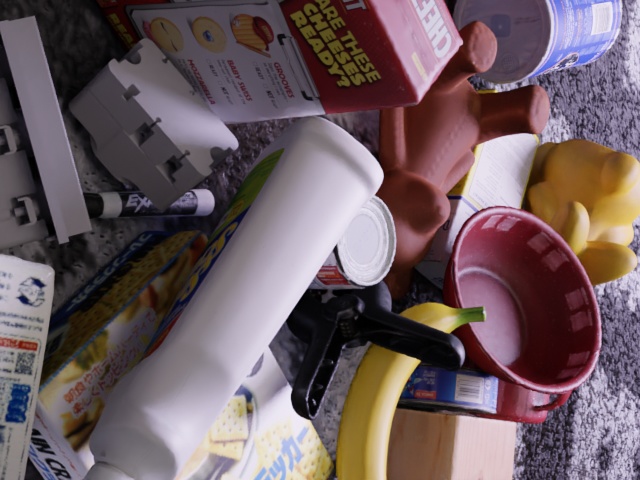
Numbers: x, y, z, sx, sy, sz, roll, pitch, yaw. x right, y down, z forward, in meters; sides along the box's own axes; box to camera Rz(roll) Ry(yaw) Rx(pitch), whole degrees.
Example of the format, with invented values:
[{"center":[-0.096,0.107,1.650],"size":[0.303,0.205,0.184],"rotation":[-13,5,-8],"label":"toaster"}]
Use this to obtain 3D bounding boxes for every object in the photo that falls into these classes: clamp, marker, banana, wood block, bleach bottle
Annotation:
[{"center":[0.012,0.065,0.761],"size":[0.120,0.172,0.039],"rotation":[-17,117,-19],"label":"clamp"},{"center":[-0.120,-0.023,0.701],"size":[0.120,0.020,0.020],"rotation":[-4,92,-48],"label":"marker"},{"center":[0.051,0.120,0.771],"size":[0.197,0.070,0.037],"rotation":[-63,155,-16],"label":"banana"},{"center":[0.094,0.247,0.878],"size":[0.090,0.090,0.206],"rotation":[15,78,-45],"label":"wood block"},{"center":[-0.056,0.045,0.609],"size":[0.068,0.103,0.250],"rotation":[38,57,-12],"label":"bleach bottle"}]

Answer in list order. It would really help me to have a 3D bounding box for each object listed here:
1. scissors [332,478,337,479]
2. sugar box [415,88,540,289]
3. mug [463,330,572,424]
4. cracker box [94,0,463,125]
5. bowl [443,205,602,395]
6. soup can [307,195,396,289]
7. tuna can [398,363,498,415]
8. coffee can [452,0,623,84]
[{"center":[-0.024,0.217,0.724],"size":[0.096,0.016,0.201],"rotation":[-60,168,8],"label":"scissors"},{"center":[0.142,-0.038,0.969],"size":[0.093,0.048,0.176],"rotation":[38,66,-40],"label":"sugar box"},{"center":[0.176,0.120,0.953],"size":[0.093,0.117,0.081],"rotation":[11,86,-44],"label":"mug"},{"center":[-0.042,-0.156,0.644],"size":[0.072,0.214,0.164],"rotation":[-53,125,-34],"label":"cracker box"},{"center":[0.155,0.055,0.875],"size":[0.161,0.055,0.162],"rotation":[16,59,-29],"label":"bowl"},{"center":[-0.005,0.001,0.766],"size":[0.068,0.102,0.068],"rotation":[2,87,-48],"label":"soup can"},{"center":[0.106,0.125,0.896],"size":[0.086,0.086,0.034],"rotation":[18,75,-46],"label":"tuna can"},{"center":[0.204,-0.206,0.998],"size":[0.140,0.103,0.103],"rotation":[-20,104,-46],"label":"coffee can"}]
